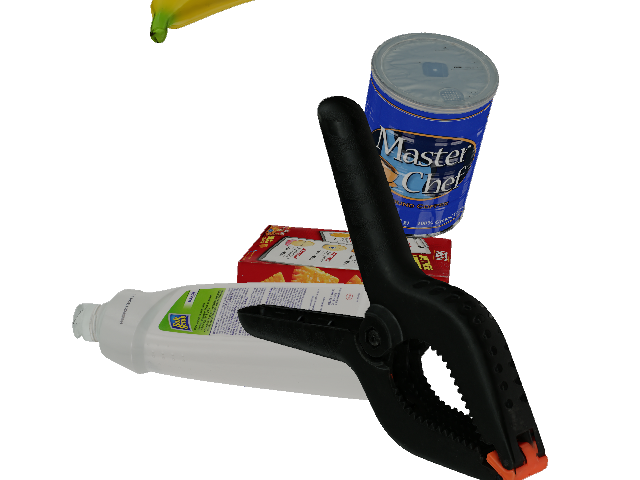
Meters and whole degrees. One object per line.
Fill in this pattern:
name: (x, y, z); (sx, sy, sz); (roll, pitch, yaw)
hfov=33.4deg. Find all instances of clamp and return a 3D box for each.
clamp: (0.039, 0.036, 0.548); (0.036, 0.165, 0.210); (-13, 42, -40)

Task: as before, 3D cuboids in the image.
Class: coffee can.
coffee can: (0.084, -0.087, 0.894); (0.102, 0.140, 0.103); (4, 44, -4)

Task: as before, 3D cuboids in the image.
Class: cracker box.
cracker box: (0.030, 0.041, 1.144); (0.214, 0.072, 0.164); (5, 14, 7)

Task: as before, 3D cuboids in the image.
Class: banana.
banana: (-0.038, -0.178, 0.734); (0.197, 0.070, 0.037); (-23, -34, -20)

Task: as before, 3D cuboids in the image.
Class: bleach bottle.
bleach bottle: (-0.073, 0.070, 0.861); (0.251, 0.068, 0.102); (4, 34, 9)
